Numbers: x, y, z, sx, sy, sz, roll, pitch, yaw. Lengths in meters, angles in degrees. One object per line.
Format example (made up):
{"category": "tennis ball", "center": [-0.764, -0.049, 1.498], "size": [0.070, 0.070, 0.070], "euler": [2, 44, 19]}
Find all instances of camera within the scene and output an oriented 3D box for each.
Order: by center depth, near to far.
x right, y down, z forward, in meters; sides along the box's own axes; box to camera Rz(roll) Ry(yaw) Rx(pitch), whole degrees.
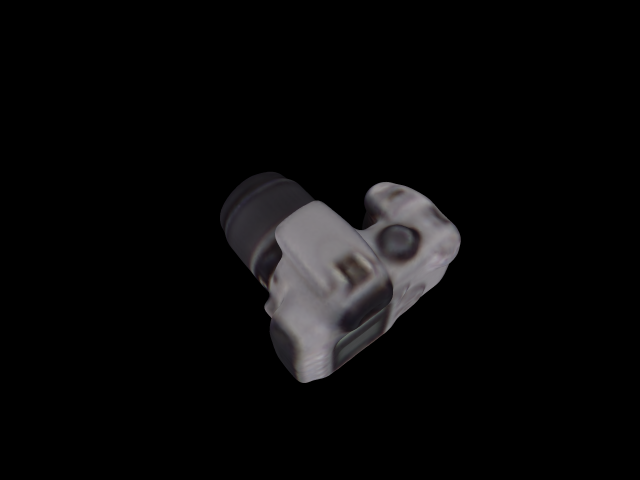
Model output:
{"category": "camera", "center": [0.004, 0.001, 0.400], "size": [0.143, 0.101, 0.136], "euler": [-36, 66, -18]}
